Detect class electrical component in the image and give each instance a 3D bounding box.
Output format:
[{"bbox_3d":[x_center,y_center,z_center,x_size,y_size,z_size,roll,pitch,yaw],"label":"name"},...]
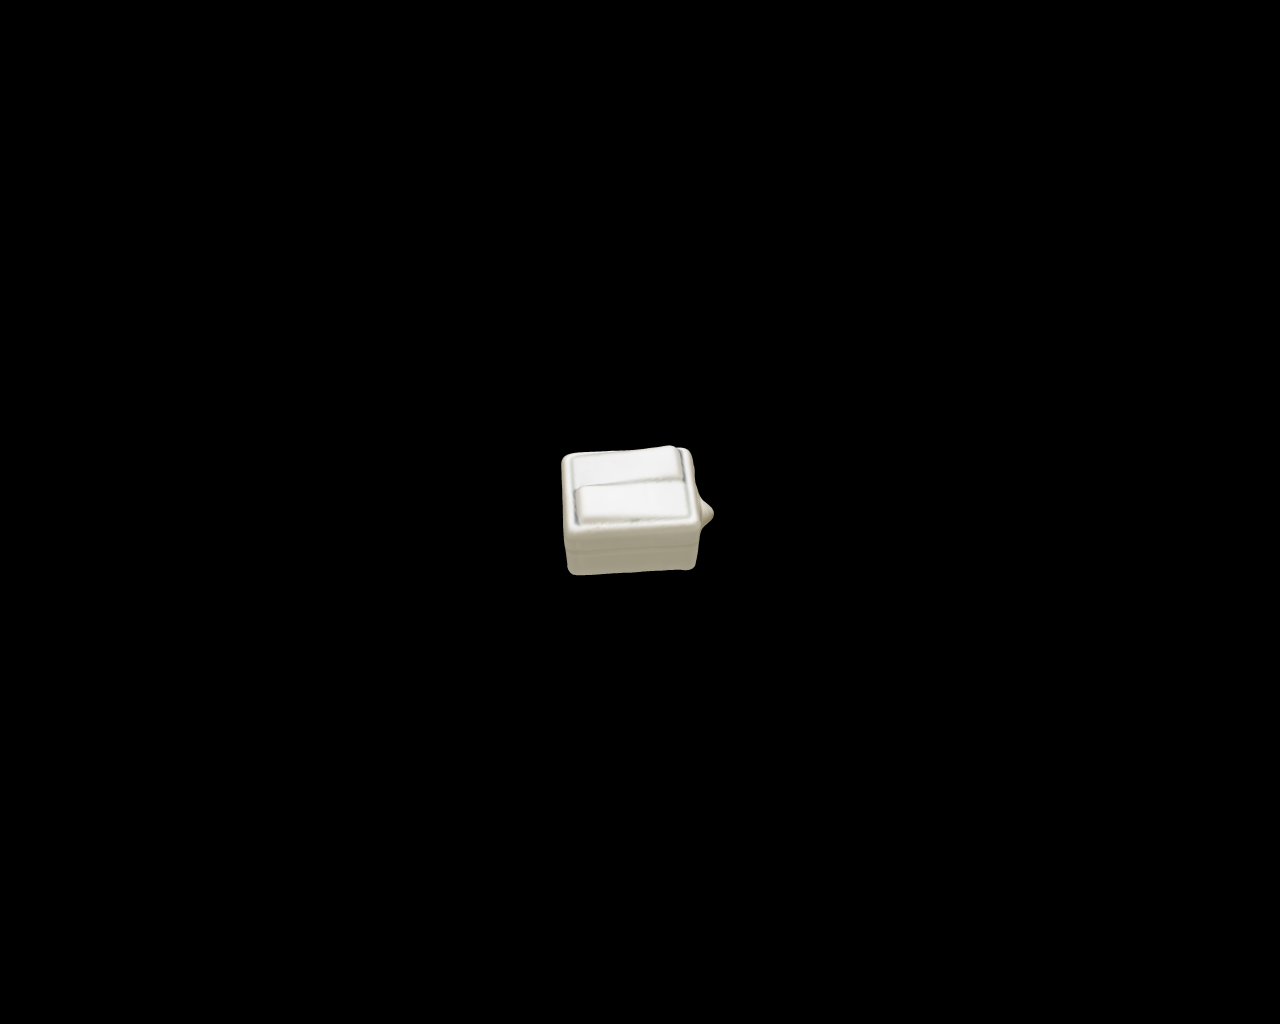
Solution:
[{"bbox_3d":[0.001,-0.003,0.650,0.096,0.062,0.061,-3,-34,-2],"label":"electrical component"}]
